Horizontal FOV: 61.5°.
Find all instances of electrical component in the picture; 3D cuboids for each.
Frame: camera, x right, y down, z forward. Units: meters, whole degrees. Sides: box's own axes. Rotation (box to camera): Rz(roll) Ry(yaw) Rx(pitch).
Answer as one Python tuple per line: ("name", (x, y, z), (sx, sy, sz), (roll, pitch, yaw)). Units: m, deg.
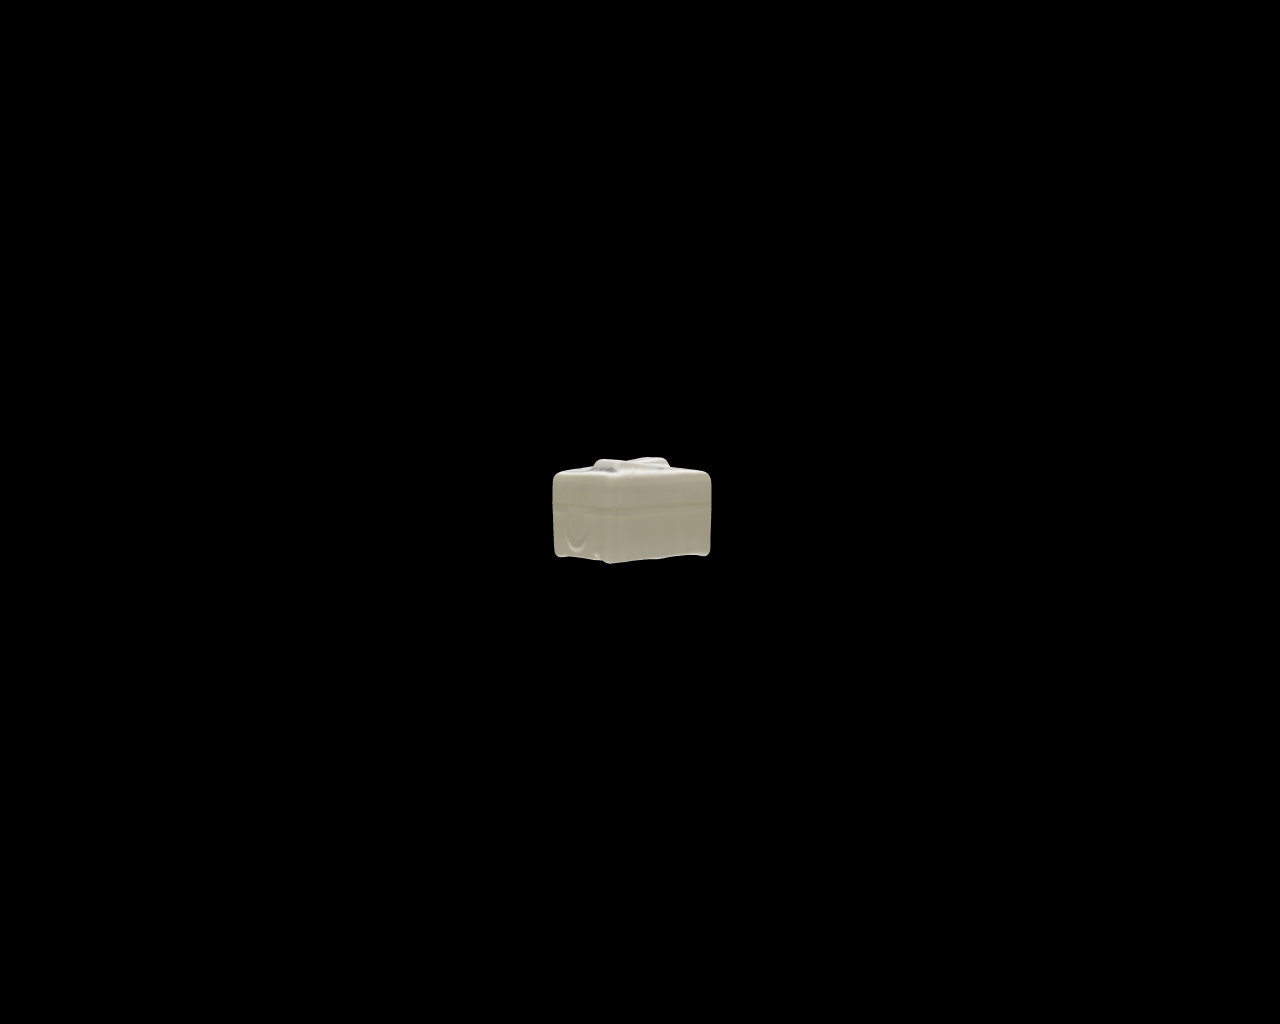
("electrical component", (0.001, -0.003, 0.650), (0.096, 0.061, 0.061), (-3, 5, -37))
